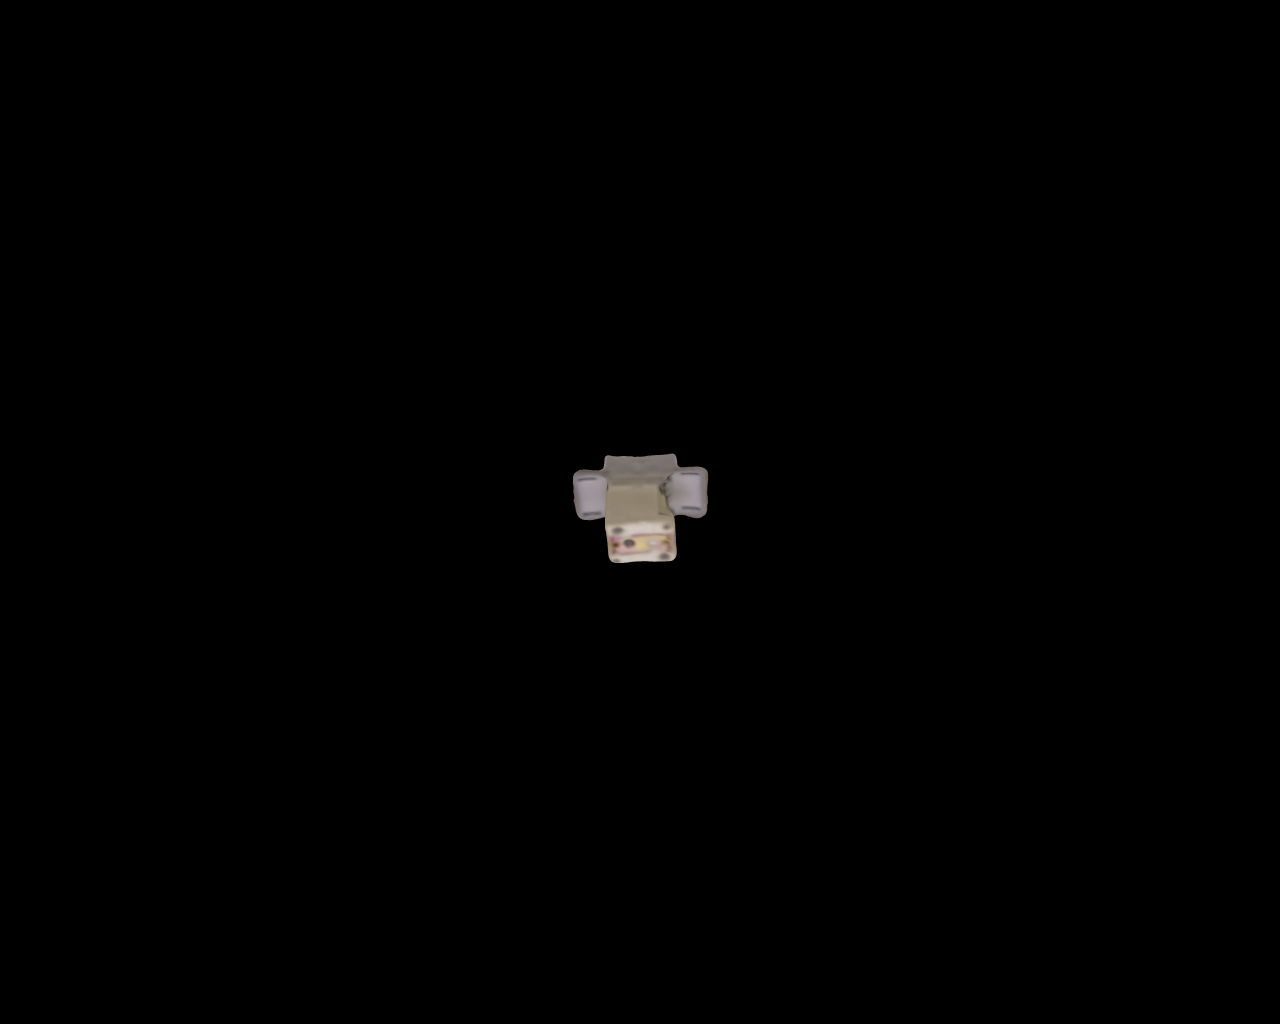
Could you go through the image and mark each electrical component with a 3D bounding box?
[{"bbox_3d":[0.001,-0.003,0.650,0.081,0.064,0.042,-2,-43,2],"label":"electrical component"}]
